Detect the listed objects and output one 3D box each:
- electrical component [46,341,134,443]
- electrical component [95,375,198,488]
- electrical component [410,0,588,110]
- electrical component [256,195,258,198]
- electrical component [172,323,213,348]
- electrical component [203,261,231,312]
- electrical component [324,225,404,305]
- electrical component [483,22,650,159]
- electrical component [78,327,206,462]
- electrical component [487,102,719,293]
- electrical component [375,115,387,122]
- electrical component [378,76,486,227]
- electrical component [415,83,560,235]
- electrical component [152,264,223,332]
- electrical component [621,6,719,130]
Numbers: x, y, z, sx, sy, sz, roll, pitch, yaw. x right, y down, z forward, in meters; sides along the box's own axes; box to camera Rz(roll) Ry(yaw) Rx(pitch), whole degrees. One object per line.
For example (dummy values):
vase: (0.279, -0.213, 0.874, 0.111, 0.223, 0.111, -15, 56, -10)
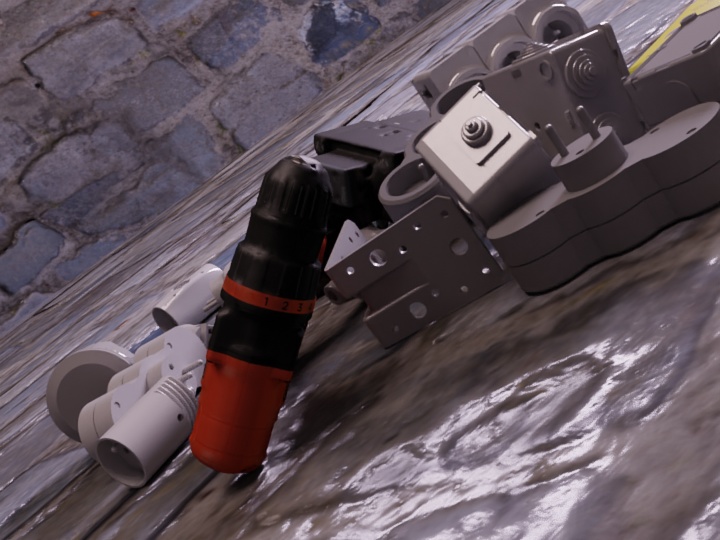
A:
electrical component: (-0.214, 0.100, 0.889, 0.080, 0.080, 0.051, -34, 7, 6)
electrical component: (-0.142, 0.108, 0.750, 0.043, 0.043, 0.081, -24, 17, 42)
electrical component: (0.137, -0.185, 0.998, 0.150, 0.089, 0.062, -38, 13, -11)
electrical component: (-0.035, -0.061, 1.034, 0.121, 0.079, 0.063, -26, 31, 35)
electrical component: (-0.140, 0.065, 0.919, 0.046, 0.040, 0.040, -14, 24, 47)
electrical component: (-0.116, 0.015, 1.026, 0.079, 0.044, 0.077, -33, 13, 10)
electrical component: (0.000, 0.000, 0.781, 0.062, 0.043, 0.043, -44, 15, -29)
electrical component: (0.130, -0.099, 0.683, 0.048, 0.099, 0.100, -26, 8, -22)
electrical component: (-0.151, 0.089, 0.825, 0.074, 0.052, 0.138, -28, 14, 28)
electrical component: (0.126, -0.051, 0.566, 0.138, 0.073, 0.052, -29, 13, 25)
electrical component: (0.011, -0.110, 1.114, 0.079, 0.063, 0.121, -28, 14, 29)
electrical component: (0.070, -0.063, 0.734, 0.052, 0.073, 0.138, -7, 39, 40)
electrical component: (0.078, -0.058, 0.633, 0.061, 0.096, 0.061, -45, 53, 9)
electrical component: (-0.182, 0.036, 1.126, 0.077, 0.043, 0.079, -43, 14, -33)
electrical component: (0.209, -0.114, 0.613, 0.096, 0.061, 0.062, -43, 14, -31)
